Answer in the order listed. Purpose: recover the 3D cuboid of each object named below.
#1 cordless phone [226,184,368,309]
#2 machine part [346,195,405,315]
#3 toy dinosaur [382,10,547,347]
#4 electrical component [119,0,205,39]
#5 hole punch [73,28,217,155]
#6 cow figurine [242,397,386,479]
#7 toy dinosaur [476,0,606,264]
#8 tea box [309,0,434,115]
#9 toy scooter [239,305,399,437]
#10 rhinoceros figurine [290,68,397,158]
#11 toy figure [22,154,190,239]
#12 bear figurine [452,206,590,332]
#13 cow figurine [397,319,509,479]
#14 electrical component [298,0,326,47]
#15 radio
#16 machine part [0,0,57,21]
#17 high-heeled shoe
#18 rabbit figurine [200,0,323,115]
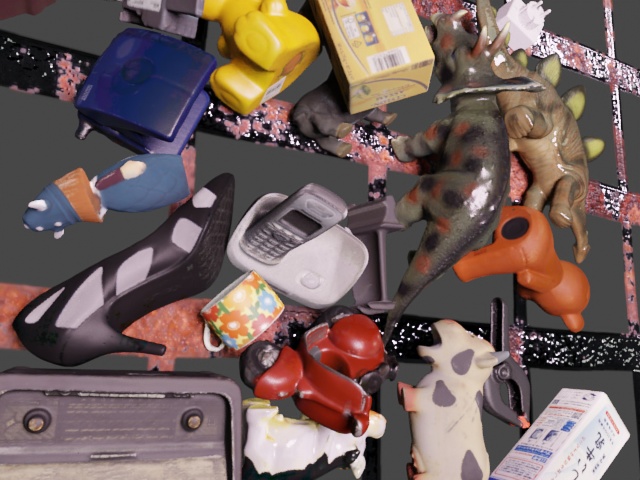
[{"bbox_3d":[-0.001,-0.001,0.550,0.146,0.184,0.089,31,64,-18],"label":"cordless phone"},{"bbox_3d":[0.061,0.019,0.638,0.039,0.084,0.139,12,76,-48],"label":"machine part"},{"bbox_3d":[0.166,-0.072,0.642,0.131,0.192,0.404,15,73,-21],"label":"toy dinosaur"},{"bbox_3d":[-0.147,-0.245,0.539,0.048,0.119,0.074,-13,117,-56],"label":"electrical component"},{"bbox_3d":[-0.175,-0.152,0.548,0.116,0.092,0.142,28,73,-15],"label":"hole punch"},{"bbox_3d":[-0.007,0.220,0.570,0.167,0.068,0.098,10,82,-21],"label":"cow figurine"},{"bbox_3d":[0.310,-0.174,0.787,0.198,0.105,0.470,-39,108,-34],"label":"toy dinosaur"},{"bbox_3d":[0.052,-0.238,0.600,0.098,0.068,0.169,-15,72,-1],"label":"tea box"},{"bbox_3d":[0.020,0.135,0.546,0.184,0.135,0.075,-13,125,-47],"label":"toy scooter"},{"bbox_3d":[0.048,-0.191,0.661,0.112,0.073,0.190,42,80,16],"label":"rhinoceros figurine"},{"bbox_3d":[-0.206,-0.045,0.522,0.154,0.058,0.064,-15,124,-13],"label":"toy figure"},{"bbox_3d":[0.284,0.040,0.737,0.195,0.132,0.120,45,50,-37],"label":"bear figurine"},{"bbox_3d":[0.157,0.191,0.632,0.127,0.085,0.195,-3,80,-3],"label":"cow figurine"},{"bbox_3d":[0.009,-0.292,0.691,0.102,0.045,0.078,28,98,-17],"label":"electrical component"},{"bbox_3d":[-0.186,0.184,0.485,0.229,0.073,0.131,8,77,-25],"label":"radio"},{"bbox_3d":[-0.338,-0.292,0.511,0.179,0.056,0.179,5,79,-27],"label":"machine part"},{"bbox_3d":[-0.183,0.016,0.539,0.145,0.086,0.249,12,52,8],"label":"high-heeled shoe"},{"bbox_3d":[-0.083,-0.256,0.600,0.173,0.122,0.162,41,61,2],"label":"rabbit figurine"}]
